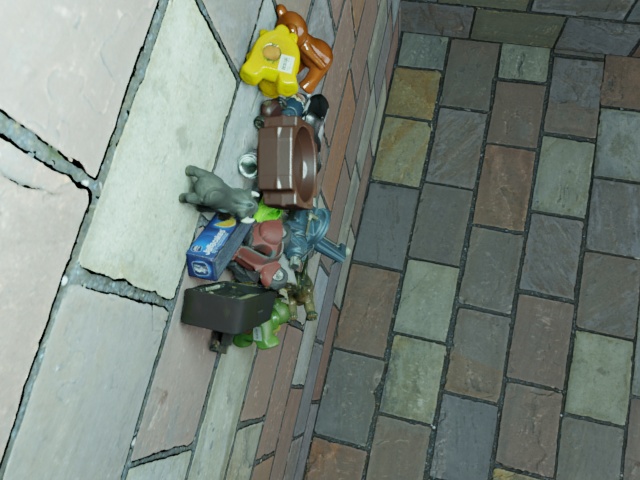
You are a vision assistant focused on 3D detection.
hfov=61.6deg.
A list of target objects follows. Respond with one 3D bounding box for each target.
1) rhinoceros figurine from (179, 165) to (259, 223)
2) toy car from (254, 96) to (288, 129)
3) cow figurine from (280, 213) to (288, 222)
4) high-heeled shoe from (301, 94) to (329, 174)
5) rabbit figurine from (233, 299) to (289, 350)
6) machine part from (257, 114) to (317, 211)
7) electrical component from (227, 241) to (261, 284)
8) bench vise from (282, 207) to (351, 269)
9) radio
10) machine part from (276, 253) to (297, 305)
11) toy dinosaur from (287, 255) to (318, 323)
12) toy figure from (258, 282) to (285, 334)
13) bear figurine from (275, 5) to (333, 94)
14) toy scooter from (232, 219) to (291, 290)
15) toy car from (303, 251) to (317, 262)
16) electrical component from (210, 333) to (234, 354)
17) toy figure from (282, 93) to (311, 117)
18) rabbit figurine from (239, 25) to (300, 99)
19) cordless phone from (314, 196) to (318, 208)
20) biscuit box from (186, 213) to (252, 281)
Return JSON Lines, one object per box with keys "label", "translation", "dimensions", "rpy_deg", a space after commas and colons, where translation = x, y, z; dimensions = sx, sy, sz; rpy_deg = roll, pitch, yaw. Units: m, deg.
{"label": "rhinoceros figurine", "translation": [-0.178, -0.082, 0.999], "dimensions": [0.190, 0.112, 0.073], "rpy_deg": [28, 70, -70]}
{"label": "toy car", "translation": [-0.114, -0.259, 1.301], "dimensions": [0.089, 0.053, 0.202], "rpy_deg": [-58, 163, -24]}
{"label": "cow figurine", "translation": [-0.071, -0.041, 1.519], "dimensions": [0.167, 0.098, 0.068], "rpy_deg": [-57, 141, -29]}
{"label": "high-heeled shoe", "translation": [-0.035, -0.263, 1.435], "dimensions": [0.145, 0.086, 0.248], "rpy_deg": [-108, -144, -57]}
{"label": "rabbit figurine", "translation": [-0.149, 0.193, 1.411], "dimensions": [0.170, 0.121, 0.159], "rpy_deg": [-20, 99, -60]}
{"label": "machine part", "translation": [-0.071, -0.169, 1.214], "dimensions": [0.201, 0.087, 0.201], "rpy_deg": [3, 87, -76]}
{"label": "electrical component", "translation": [-0.167, 0.060, 1.243], "dimensions": [0.119, 0.048, 0.075], "rpy_deg": [50, 46, -38]}
{"label": "bench vise", "translation": [-0.010, 0.001, 1.399], "dimensions": [0.129, 0.240, 0.224], "rpy_deg": [-38, -143, 30]}
{"label": "radio", "translation": [-0.185, 0.135, 1.115], "dimensions": [0.229, 0.131, 0.073], "rpy_deg": [8, 93, -79]}
{"label": "machine part", "translation": [-0.111, 0.059, 1.377], "dimensions": [0.079, 0.079, 0.243], "rpy_deg": [84, -11, -55]}
{"label": "toy dinosaur", "translation": [-0.065, 0.152, 1.643], "dimensions": [0.471, 0.105, 0.198], "rpy_deg": [132, -43, -76]}
{"label": "toy figure", "translation": [-0.141, 0.178, 1.518], "dimensions": [0.089, 0.082, 0.180], "rpy_deg": [-47, 148, -77]}
{"label": "bear figurine", "translation": [-0.057, -0.461, 1.299], "dimensions": [0.132, 0.120, 0.195], "rpy_deg": [-41, 152, 23]}
{"label": "toy scooter", "translation": [-0.135, 0.019, 1.185], "dimensions": [0.075, 0.135, 0.184], "rpy_deg": [-50, -150, 43]}
{"label": "toy car", "translation": [-0.052, 0.013, 1.755], "dimensions": [0.109, 0.103, 0.161], "rpy_deg": [-60, 156, -58]}
{"label": "electrical component", "translation": [-0.222, 0.209, 1.239], "dimensions": [0.078, 0.045, 0.102], "rpy_deg": [-169, -87, -73]}
{"label": "toy figure", "translation": [-0.064, -0.362, 1.444], "dimensions": [0.057, 0.064, 0.154], "rpy_deg": [55, 26, -20]}
{"label": "rabbit figurine", "translation": [-0.106, -0.375, 1.157], "dimensions": [0.173, 0.122, 0.162], "rpy_deg": [116, -23, -78]}
{"label": "cordless phone", "translation": [-0.075, -0.065, 1.625], "dimensions": [0.146, 0.089, 0.184], "rpy_deg": [88, 21, -50]}
{"label": "biscuit box", "translation": [-0.200, -0.003, 1.092], "dimensions": [0.203, 0.059, 0.062], "rpy_deg": [-66, 164, -52]}
